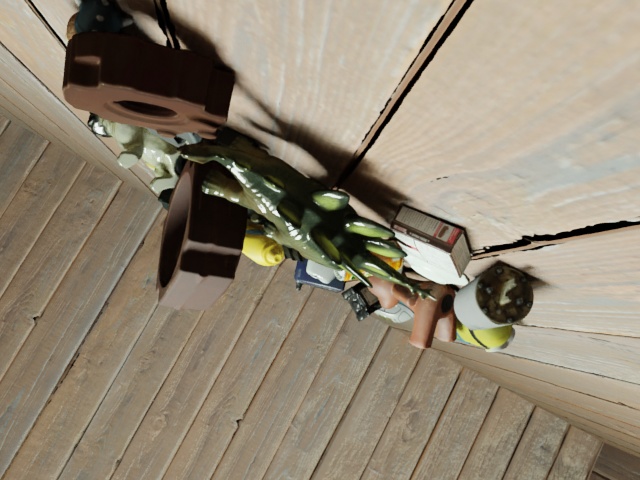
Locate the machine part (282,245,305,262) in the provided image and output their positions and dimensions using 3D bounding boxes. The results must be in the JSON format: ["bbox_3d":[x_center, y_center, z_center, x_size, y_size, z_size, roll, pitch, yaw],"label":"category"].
[{"bbox_3d":[-0.002,-0.003,0.930,0.139,0.039,0.084,-22,-145,-37],"label":"machine part"}]

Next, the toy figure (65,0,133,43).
[{"bbox_3d":[-0.243,-0.217,0.589,0.064,0.057,0.154,-10,-174,-23],"label":"toy figure"}]

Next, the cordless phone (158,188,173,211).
[{"bbox_3d":[-0.220,-0.051,1.024,0.147,0.089,0.184,20,156,9],"label":"cordless phone"}]

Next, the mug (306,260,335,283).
[{"bbox_3d":[0.029,0.033,1.032,0.110,0.107,0.081,30,173,3],"label":"mug"}]

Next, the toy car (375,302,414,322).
[{"bbox_3d":[0.167,0.132,1.204,0.162,0.103,0.109,26,173,29],"label":"toy car"}]

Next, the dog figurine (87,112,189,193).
[{"bbox_3d":[-0.292,-0.176,0.917,0.191,0.121,0.172,39,176,43],"label":"dog figurine"}]

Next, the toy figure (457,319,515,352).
[{"bbox_3d":[0.298,0.164,1.048,0.089,0.082,0.180,29,174,-23],"label":"toy figure"}]

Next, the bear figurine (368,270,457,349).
[{"bbox_3d":[0.164,0.118,1.046,0.120,0.131,0.196,-3,-170,-45],"label":"bear figurine"}]

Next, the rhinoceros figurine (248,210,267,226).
[{"bbox_3d":[-0.082,-0.046,1.032,0.191,0.073,0.112,22,169,40],"label":"rhinoceros figurine"}]

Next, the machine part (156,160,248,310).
[{"bbox_3d":[-0.179,-0.008,0.808,0.087,0.201,0.201,13,148,-26],"label":"machine part"}]

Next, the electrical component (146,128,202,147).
[{"bbox_3d":[-0.218,-0.179,0.723,0.134,0.058,0.115,28,174,2],"label":"electrical component"}]

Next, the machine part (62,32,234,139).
[{"bbox_3d":[-0.178,-0.154,0.560,0.179,0.056,0.179,7,177,0],"label":"machine part"}]

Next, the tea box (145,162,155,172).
[{"bbox_3d":[-0.252,-0.132,1.081,0.170,0.068,0.098,27,172,-1],"label":"tea box"}]

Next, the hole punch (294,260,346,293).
[{"bbox_3d":[0.011,0.045,1.109,0.116,0.142,0.092,15,174,-5],"label":"hole punch"}]

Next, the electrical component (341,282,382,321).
[{"bbox_3d":[0.113,0.111,1.132,0.075,0.119,0.048,55,143,6],"label":"electrical component"}]

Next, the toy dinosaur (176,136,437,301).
[{"bbox_3d":[0.007,-0.013,0.713,0.199,0.105,0.471,33,-176,42],"label":"toy dinosaur"}]

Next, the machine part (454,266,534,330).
[{"bbox_3d":[0.242,0.088,0.766,0.079,0.079,0.243,27,171,9],"label":"machine part"}]

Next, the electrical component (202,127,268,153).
[{"bbox_3d":[-0.123,-0.127,0.770,0.102,0.045,0.078,27,170,8],"label":"electrical component"}]
